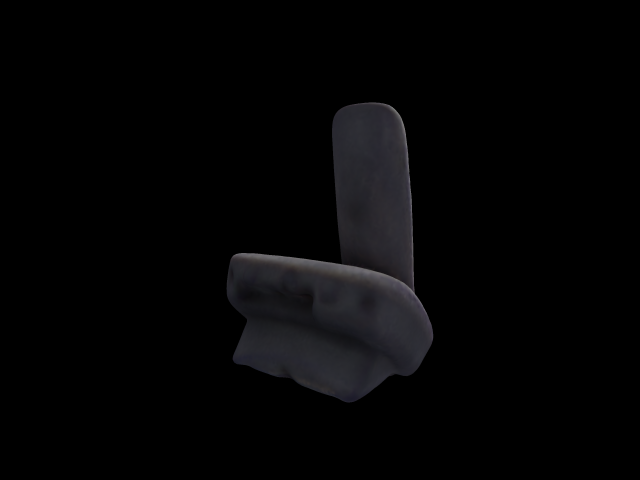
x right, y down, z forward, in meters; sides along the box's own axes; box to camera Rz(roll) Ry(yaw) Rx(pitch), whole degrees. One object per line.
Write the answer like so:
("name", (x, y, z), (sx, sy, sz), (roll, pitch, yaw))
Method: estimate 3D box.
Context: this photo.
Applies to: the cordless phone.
("cordless phone", (0.004, 0.001, 0.400), (0.147, 0.185, 0.094), (6, 11, 31))
